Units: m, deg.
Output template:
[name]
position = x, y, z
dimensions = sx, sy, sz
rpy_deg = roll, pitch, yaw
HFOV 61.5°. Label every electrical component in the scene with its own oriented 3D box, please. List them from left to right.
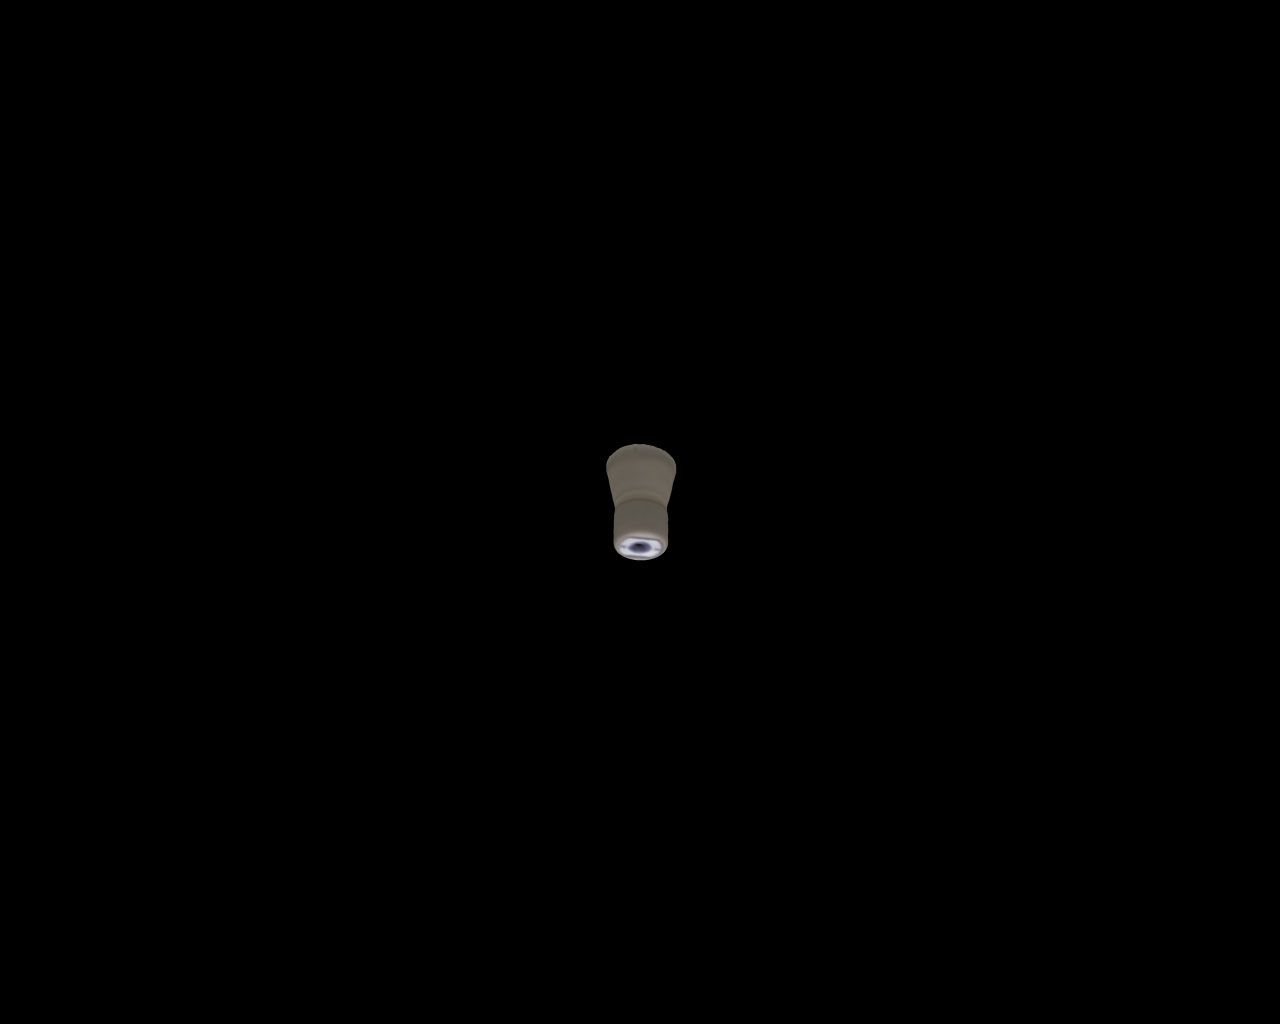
[electrical component]
position = 0.001, -0.003, 0.650
dimensions = 0.044, 0.065, 0.044
rpy_deg = 0, -35, 0
